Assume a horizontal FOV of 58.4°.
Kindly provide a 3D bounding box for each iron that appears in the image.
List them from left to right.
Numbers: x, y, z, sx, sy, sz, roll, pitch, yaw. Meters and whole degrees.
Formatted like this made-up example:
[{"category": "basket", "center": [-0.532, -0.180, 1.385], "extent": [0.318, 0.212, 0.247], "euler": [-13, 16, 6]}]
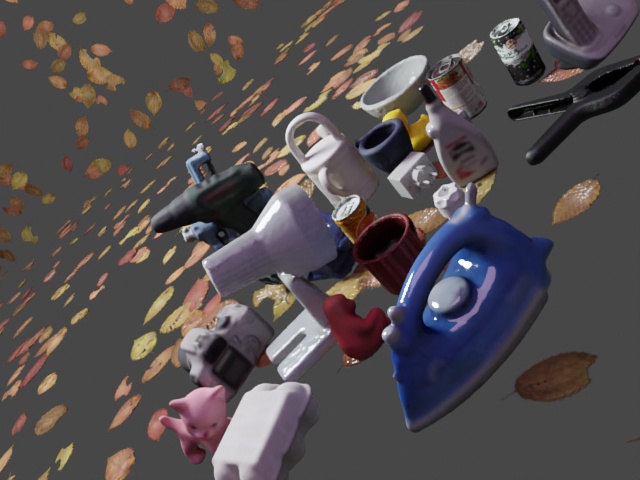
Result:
[{"category": "iron", "center": [0.138, 0.068, 0.622], "extent": [0.258, 0.142, 0.118], "euler": [-51, 28, -18]}]

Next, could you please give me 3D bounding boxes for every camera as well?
[{"category": "camera", "center": [-0.172, 0.170, 0.927], "extent": [0.136, 0.101, 0.143], "euler": [-4, 46, 51]}]

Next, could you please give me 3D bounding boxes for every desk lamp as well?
[{"category": "desk lamp", "center": [-0.046, 0.057, 0.801], "extent": [0.203, 0.214, 0.117], "euler": [-45, 27, -6]}]

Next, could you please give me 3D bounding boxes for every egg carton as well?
[{"category": "egg carton", "center": [-0.065, 0.246, 0.709], "extent": [0.107, 0.069, 0.150], "euler": [-16, 37, 41]}]

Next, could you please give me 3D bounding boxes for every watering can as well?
[{"category": "watering can", "center": [0.013, -0.154, 1.056], "extent": [0.101, 0.194, 0.172], "euler": [-39, 27, 6]}]

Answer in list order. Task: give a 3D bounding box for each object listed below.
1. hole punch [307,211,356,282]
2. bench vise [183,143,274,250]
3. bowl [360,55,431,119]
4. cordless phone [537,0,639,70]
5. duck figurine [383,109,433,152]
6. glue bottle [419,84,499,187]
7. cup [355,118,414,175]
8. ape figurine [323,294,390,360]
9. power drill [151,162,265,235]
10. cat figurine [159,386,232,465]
[{"category": "hole punch", "center": [0.009, 0.003, 0.945], "extent": [0.100, 0.091, 0.109], "euler": [-10, 41, 46]}, {"category": "bench vise", "center": [-0.230, -0.088, 1.253], "extent": [0.208, 0.220, 0.121], "euler": [-51, 28, -17]}, {"category": "bowl", "center": [0.171, -0.307, 1.205], "extent": [0.167, 0.075, 0.167], "euler": [-31, 29, 20]}, {"category": "cordless phone", "center": [0.395, -0.371, 0.879], "extent": [0.148, 0.185, 0.093], "euler": [-50, 28, -16]}, {"category": "duck figurine", "center": [0.156, -0.205, 1.062], "extent": [0.104, 0.086, 0.077], "euler": [-37, 27, 11]}, {"category": "glue bottle", "center": [0.194, -0.160, 0.849], "extent": [0.078, 0.173, 0.037], "euler": [-32, 29, 18]}, {"category": "cup", "center": [0.121, -0.152, 1.020], "extent": [0.117, 0.095, 0.092], "euler": [2, 50, 54]}, {"category": "ape figurine", "center": [0.040, 0.106, 0.751], "extent": [0.077, 0.092, 0.076], "euler": [-1, 47, 52]}, {"category": "power drill", "center": [-0.179, -0.034, 1.118], "extent": [0.229, 0.209, 0.075], "euler": [-40, 27, 4]}, {"category": "cat figurine", "center": [-0.167, 0.247, 0.788], "extent": [0.127, 0.118, 0.067], "euler": [-23, 32, 32]}]
